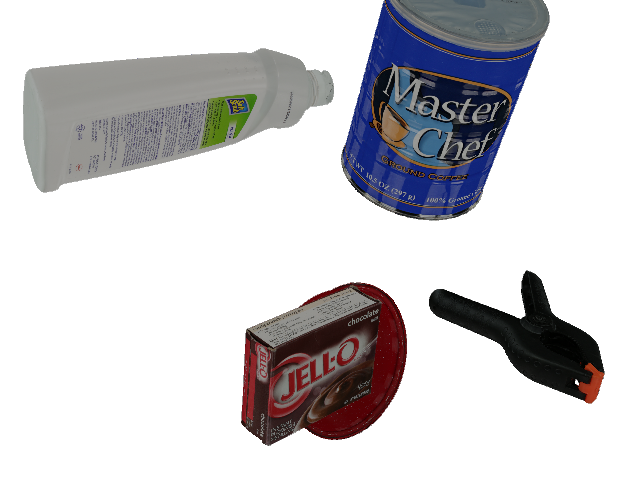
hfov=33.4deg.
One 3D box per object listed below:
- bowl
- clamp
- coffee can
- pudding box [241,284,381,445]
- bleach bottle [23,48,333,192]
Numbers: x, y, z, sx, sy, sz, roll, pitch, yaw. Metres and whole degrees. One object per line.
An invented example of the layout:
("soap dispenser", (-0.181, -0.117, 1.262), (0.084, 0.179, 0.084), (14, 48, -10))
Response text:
("bowl", (0.006, 0.112, 1.054), (0.162, 0.162, 0.055), (0, -17, 45))
("clamp", (0.191, 0.078, 0.933), (0.120, 0.039, 0.172), (-21, 42, -31))
("coffee can", (0.078, -0.099, 0.698), (0.102, 0.140, 0.103), (8, 41, -8))
("pudding box", (-0.007, 0.094, 0.820), (0.113, 0.090, 0.039), (-23, 40, -39))
("bleach bottle", (-0.110, -0.105, 0.870), (0.250, 0.068, 0.103), (-10, -31, -23))
